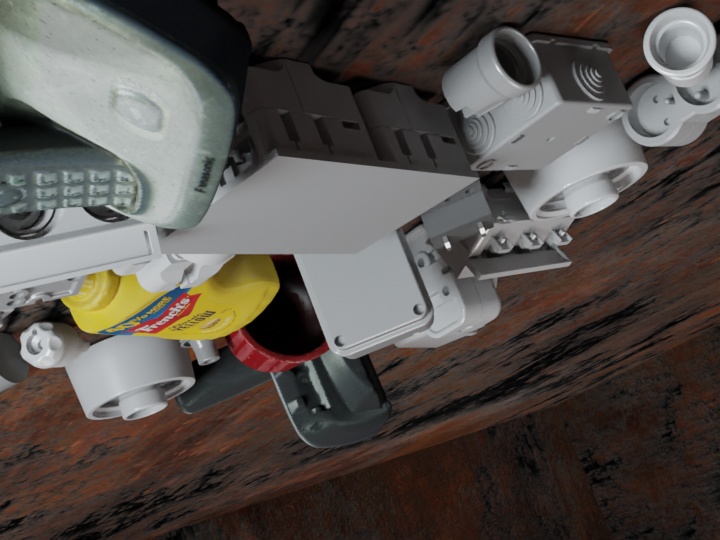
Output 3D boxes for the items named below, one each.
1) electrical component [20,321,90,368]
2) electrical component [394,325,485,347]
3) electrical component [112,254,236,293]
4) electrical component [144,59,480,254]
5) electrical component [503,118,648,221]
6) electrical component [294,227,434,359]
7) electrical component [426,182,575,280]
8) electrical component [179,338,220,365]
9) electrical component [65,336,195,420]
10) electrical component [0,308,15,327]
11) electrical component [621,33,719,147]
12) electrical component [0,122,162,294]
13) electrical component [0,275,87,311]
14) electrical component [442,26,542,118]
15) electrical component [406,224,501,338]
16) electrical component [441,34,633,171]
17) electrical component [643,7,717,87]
[{"bbox_3d":[-0.227,0.057,0.813,0.035,0.035,0.061,-26,168,17],"label":"electrical component"},{"bbox_3d":[0.070,0.031,1.053,0.057,0.078,0.113,-25,165,24],"label":"electrical component"},{"bbox_3d":[-0.106,-0.023,0.651,0.078,0.058,0.057,-9,164,-41],"label":"electrical component"},{"bbox_3d":[-0.031,-0.059,0.617,0.105,0.060,0.186,-31,163,33],"label":"electrical component"},{"bbox_3d":[0.172,-0.076,0.842,0.108,0.060,0.108,-20,166,-5],"label":"electrical component"},{"bbox_3d":[0.000,0.000,0.771,0.078,0.113,0.057,-22,168,3],"label":"electrical component"},{"bbox_3d":[0.124,-0.036,0.910,0.121,0.078,0.063,-7,138,-43],"label":"electrical component"},{"bbox_3d":[-0.128,0.044,0.848,0.043,0.062,0.043,-20,166,-5],"label":"electrical component"},{"bbox_3d":[-0.197,0.097,0.946,0.108,0.060,0.108,-20,166,-5],"label":"electrical component"},{"bbox_3d":[-0.237,0.014,0.590,0.062,0.061,0.096,-31,162,34],"label":"electrical component"},{"bbox_3d":[0.261,-0.136,0.766,0.074,0.052,0.138,-7,159,-45],"label":"electrical component"},{"bbox_3d":[-0.166,-0.031,0.518,0.121,0.078,0.063,-14,-174,-26],"label":"electrical component"},{"bbox_3d":[-0.179,-0.014,0.581,0.066,0.055,0.048,-13,163,-29],"label":"electrical component"},{"bbox_3d":[0.075,-0.112,0.620,0.040,0.040,0.046,-9,167,-40],"label":"electrical component"},{"bbox_3d":[0.080,0.007,0.943,0.059,0.095,0.054,-7,160,-43],"label":"electrical component"},{"bbox_3d":[0.112,-0.103,0.685,0.100,0.048,0.100,-6,159,-45],"label":"electrical component"},{"bbox_3d":[0.211,-0.142,0.702,0.044,0.044,0.065,-26,170,18],"label":"electrical component"}]
